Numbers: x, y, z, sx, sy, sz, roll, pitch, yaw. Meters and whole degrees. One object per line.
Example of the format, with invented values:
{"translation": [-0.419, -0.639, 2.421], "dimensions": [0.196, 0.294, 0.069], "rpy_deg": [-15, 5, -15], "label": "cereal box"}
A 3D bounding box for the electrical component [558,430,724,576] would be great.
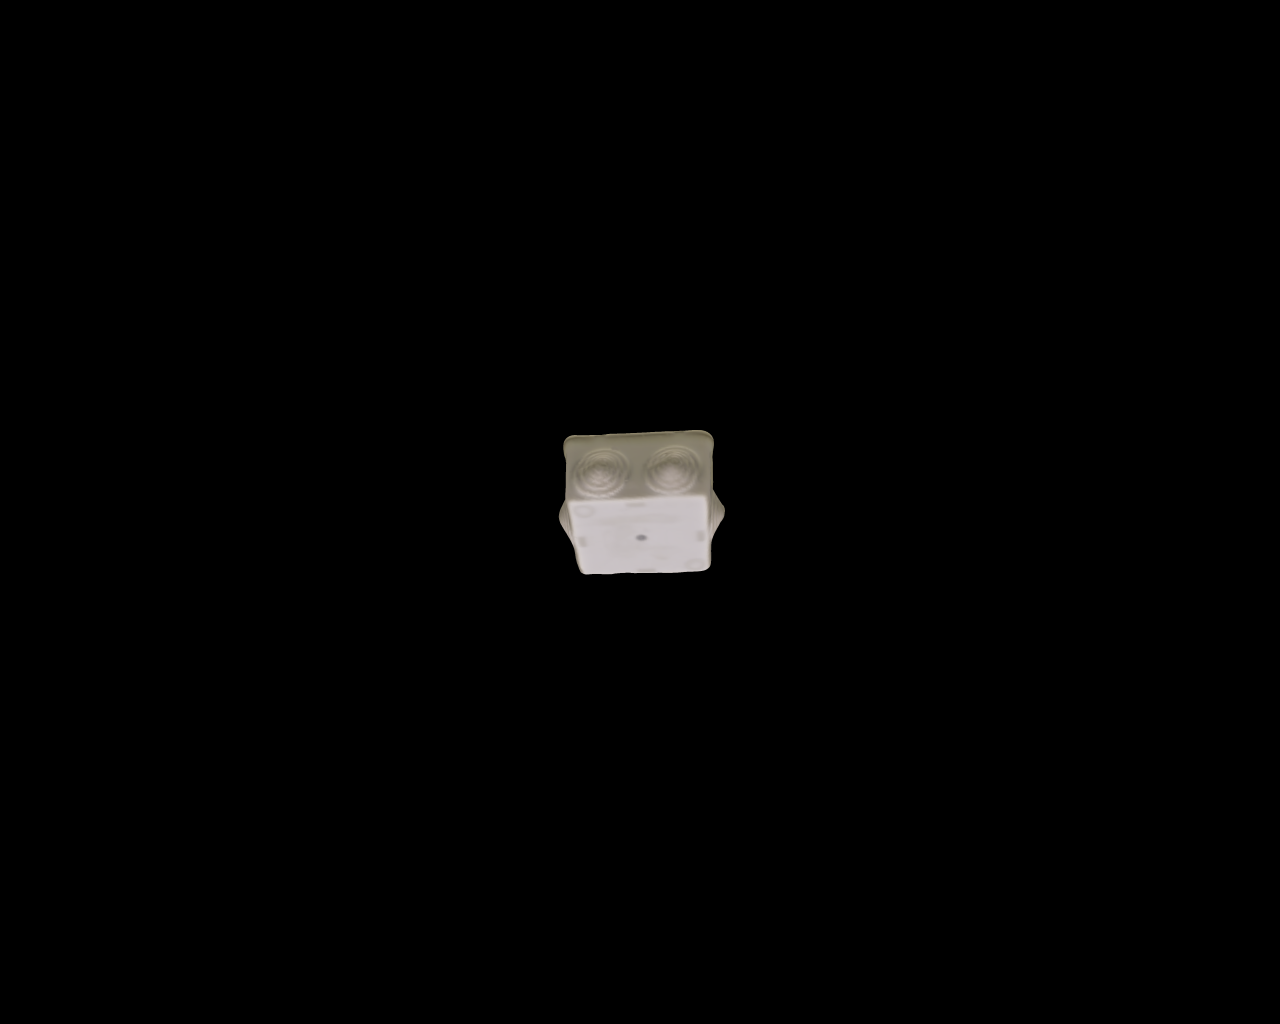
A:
{"translation": [0.001, -0.003, 0.650], "dimensions": [0.100, 0.048, 0.099], "rpy_deg": [-2, -35, 2], "label": "electrical component"}
